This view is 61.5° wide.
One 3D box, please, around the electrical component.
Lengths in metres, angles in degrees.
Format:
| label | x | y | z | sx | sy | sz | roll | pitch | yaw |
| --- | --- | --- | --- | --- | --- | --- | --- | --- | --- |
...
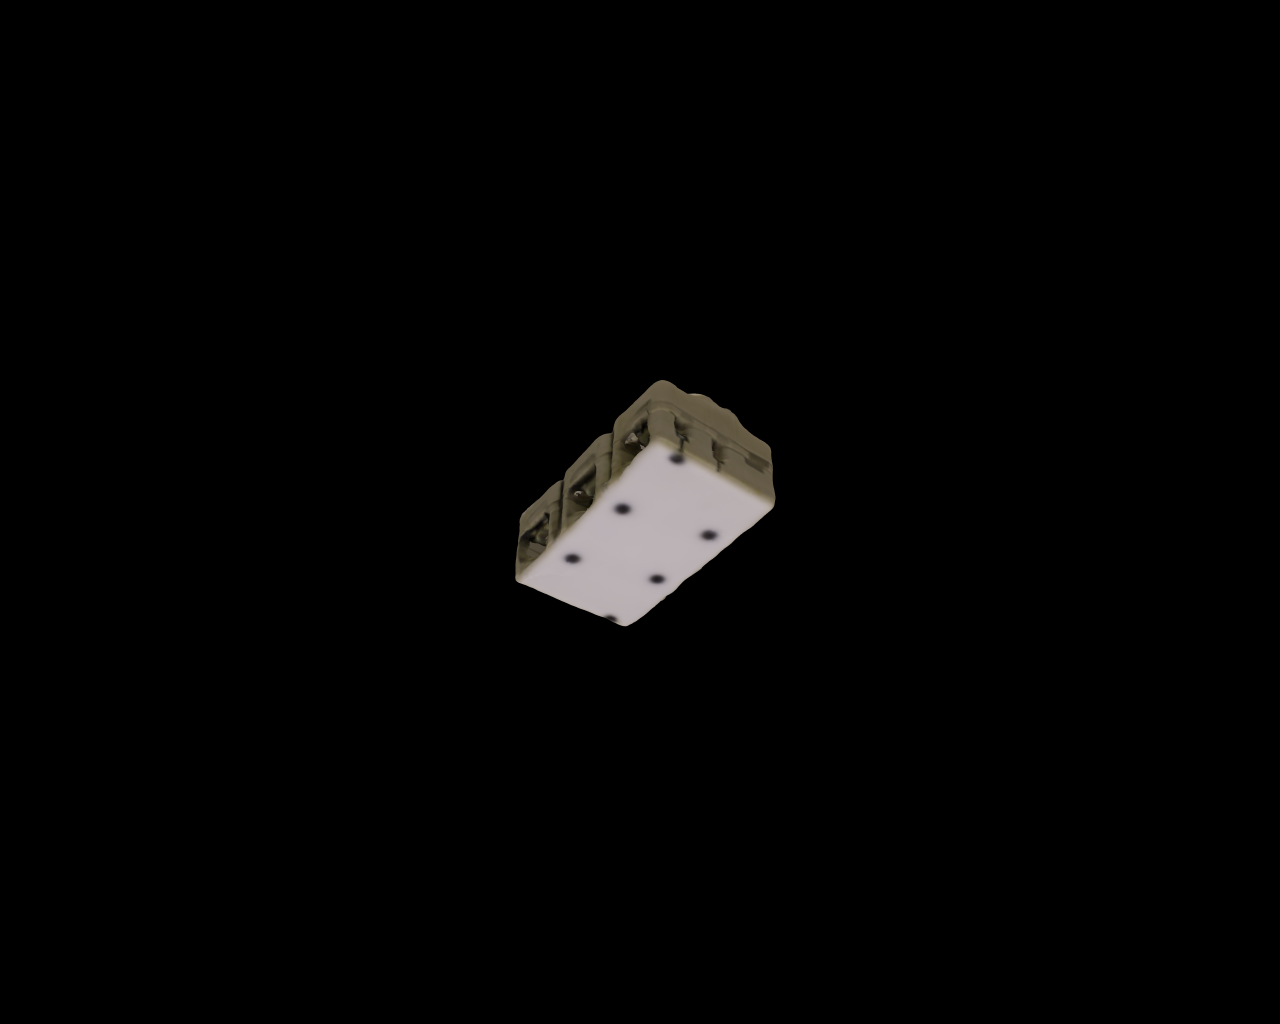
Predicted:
| label | x | y | z | sx | sy | sz | roll | pitch | yaw |
| --- | --- | --- | --- | --- | --- | --- | --- | --- | --- |
| electrical component | 0.001 | -0.003 | 0.650 | 0.089 | 0.062 | 0.150 | 27 | -49 | -26 |
